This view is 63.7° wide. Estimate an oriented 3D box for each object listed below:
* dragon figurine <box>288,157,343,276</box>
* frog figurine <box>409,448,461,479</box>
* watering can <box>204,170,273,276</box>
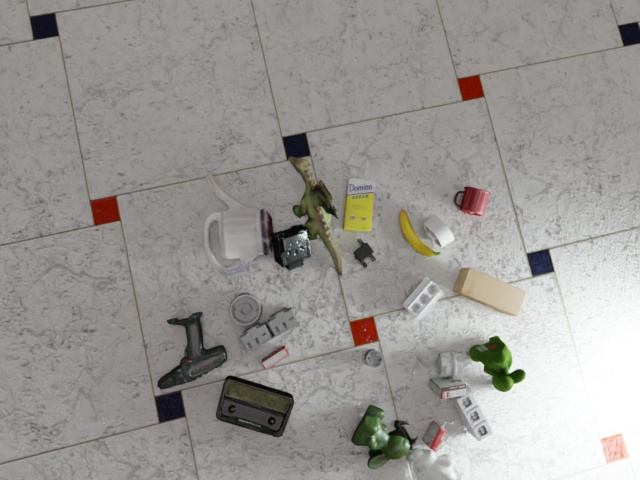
[{"bbox_3d":[0.005,-0.082,1.635,0.123,0.241,0.412,-27,85,-11],"label":"dragon figurine"},{"bbox_3d":[0.363,0.725,1.632,0.136,0.124,0.158,-38,101,12],"label":"frog figurine"},{"bbox_3d":[-0.267,-0.062,1.671,0.224,0.103,0.349,-5,85,-6],"label":"watering can"}]
